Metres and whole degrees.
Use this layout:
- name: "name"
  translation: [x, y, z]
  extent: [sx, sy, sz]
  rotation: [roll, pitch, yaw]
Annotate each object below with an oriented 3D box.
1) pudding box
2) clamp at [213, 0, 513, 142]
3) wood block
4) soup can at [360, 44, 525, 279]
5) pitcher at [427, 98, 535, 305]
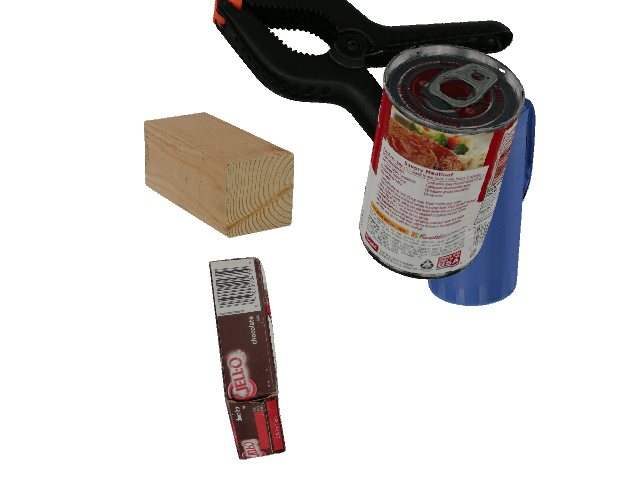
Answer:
- name: "pudding box"
  translation: [-0.050, 0.081, 0.739]
  extent: [0.039, 0.113, 0.090]
  rotation: [-6, -36, -3]
- name: "clamp"
  translation: [0.021, -0.115, 0.735]
  extent: [0.210, 0.164, 0.036]
  rotation: [17, -32, -1]
- name: "wood block"
  translation: [-0.126, -0.083, 1.280]
  extent: [0.090, 0.090, 0.206]
  rotation: [-12, 26, -33]
- name: "soup can"
  translation: [0.059, -0.038, 0.540]
  extent: [0.068, 0.068, 0.102]
  rotation: [4, -45, -4]
- name: "pitcher"
  translation: [0.186, -0.054, 1.268]
  extent: [0.149, 0.243, 0.145]
  rotation: [-2, 24, 5]
